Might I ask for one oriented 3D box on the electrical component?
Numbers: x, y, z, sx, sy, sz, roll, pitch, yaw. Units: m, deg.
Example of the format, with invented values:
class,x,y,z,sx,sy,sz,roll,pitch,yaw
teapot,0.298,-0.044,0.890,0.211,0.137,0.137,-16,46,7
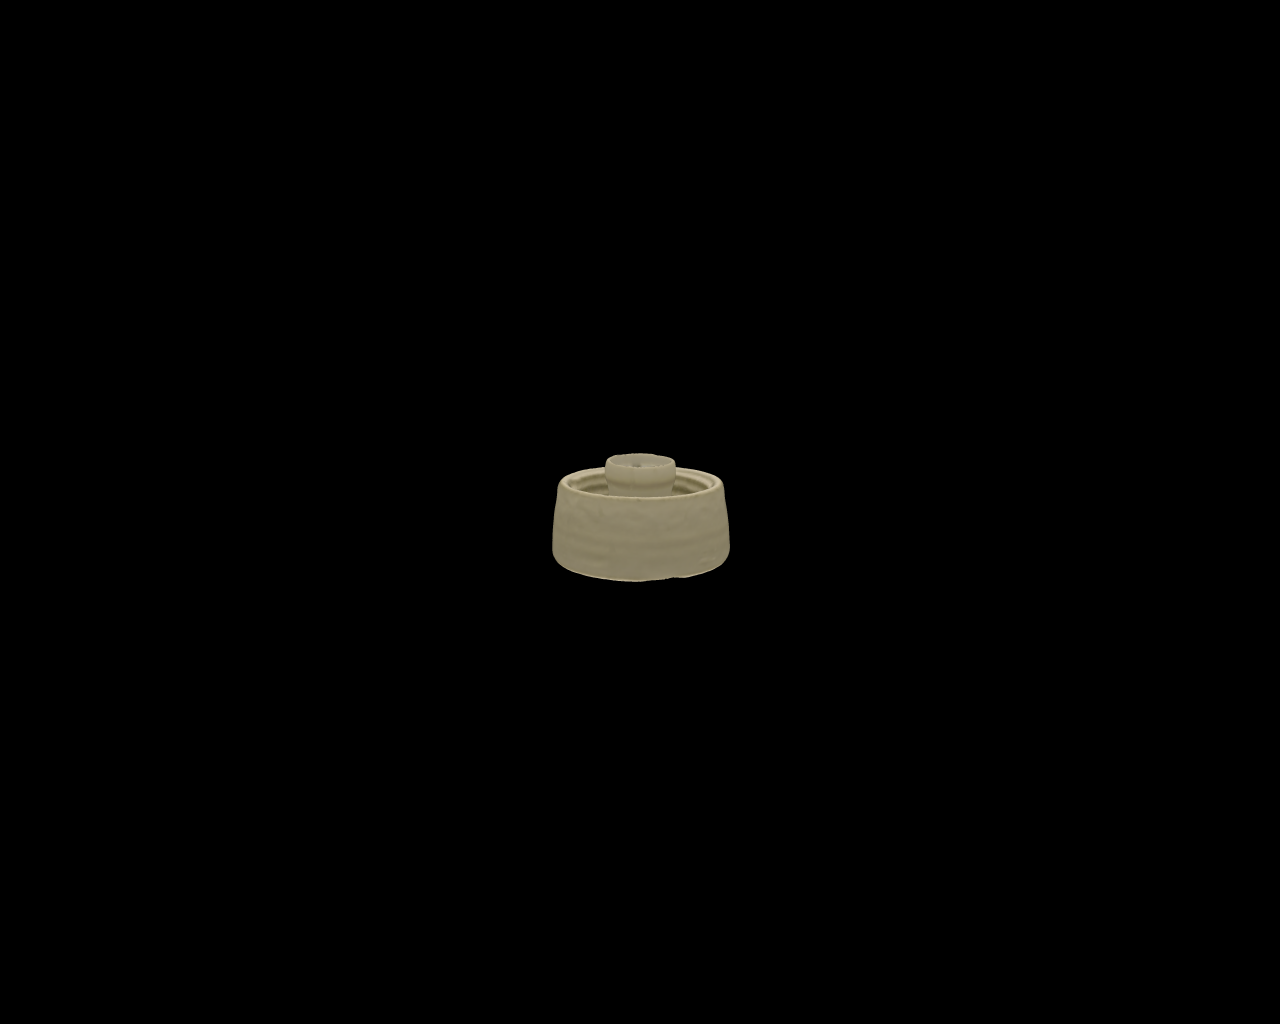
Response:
class,x,y,z,sx,sy,sz,roll,pitch,yaw
electrical component,0.001,-0.003,0.650,0.108,0.060,0.108,0,14,0
